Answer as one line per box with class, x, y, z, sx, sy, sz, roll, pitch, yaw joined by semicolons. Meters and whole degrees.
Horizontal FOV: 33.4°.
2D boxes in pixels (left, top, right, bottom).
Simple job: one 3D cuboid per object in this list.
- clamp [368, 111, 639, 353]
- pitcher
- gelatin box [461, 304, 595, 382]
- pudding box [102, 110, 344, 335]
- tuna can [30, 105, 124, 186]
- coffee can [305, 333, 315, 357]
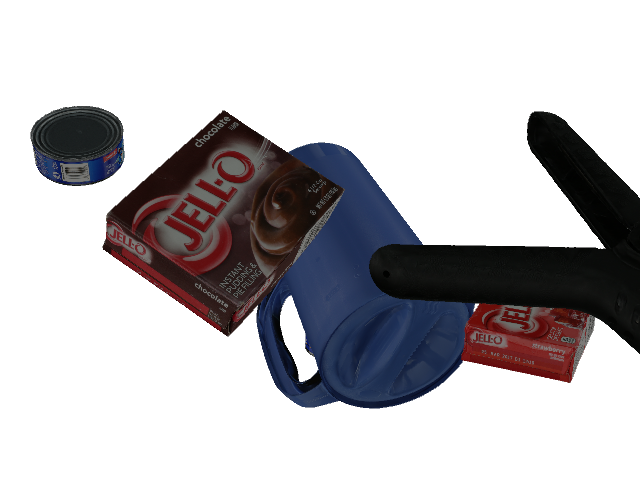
clamp;0.138;0.016;0.489;0.210;0.036;0.164;32;49;32
pitcher;0.018;0.026;0.936;0.149;0.145;0.243;-3;37;-21
gelatin box;0.142;0.058;0.722;0.073;0.030;0.089;11;23;21
pudding box;-0.054;-0.012;0.607;0.090;0.039;0.113;34;49;9
tuna can;-0.229;-0.090;1.012;0.086;0.034;0.086;2;42;-2
coffee can;0.028;0.087;1.514;0.103;0.140;0.103;0;21;0
